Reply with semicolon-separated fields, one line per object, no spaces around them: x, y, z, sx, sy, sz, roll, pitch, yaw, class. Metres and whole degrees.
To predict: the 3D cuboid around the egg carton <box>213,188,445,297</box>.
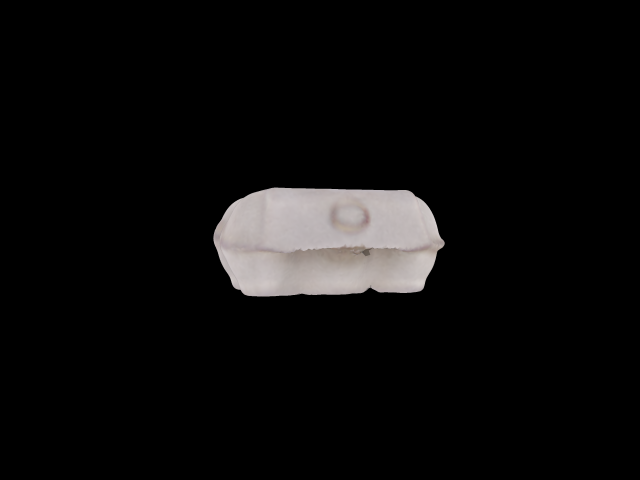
0.004;0.001;0.400;0.150;0.069;0.107;0;0;-17;egg carton
